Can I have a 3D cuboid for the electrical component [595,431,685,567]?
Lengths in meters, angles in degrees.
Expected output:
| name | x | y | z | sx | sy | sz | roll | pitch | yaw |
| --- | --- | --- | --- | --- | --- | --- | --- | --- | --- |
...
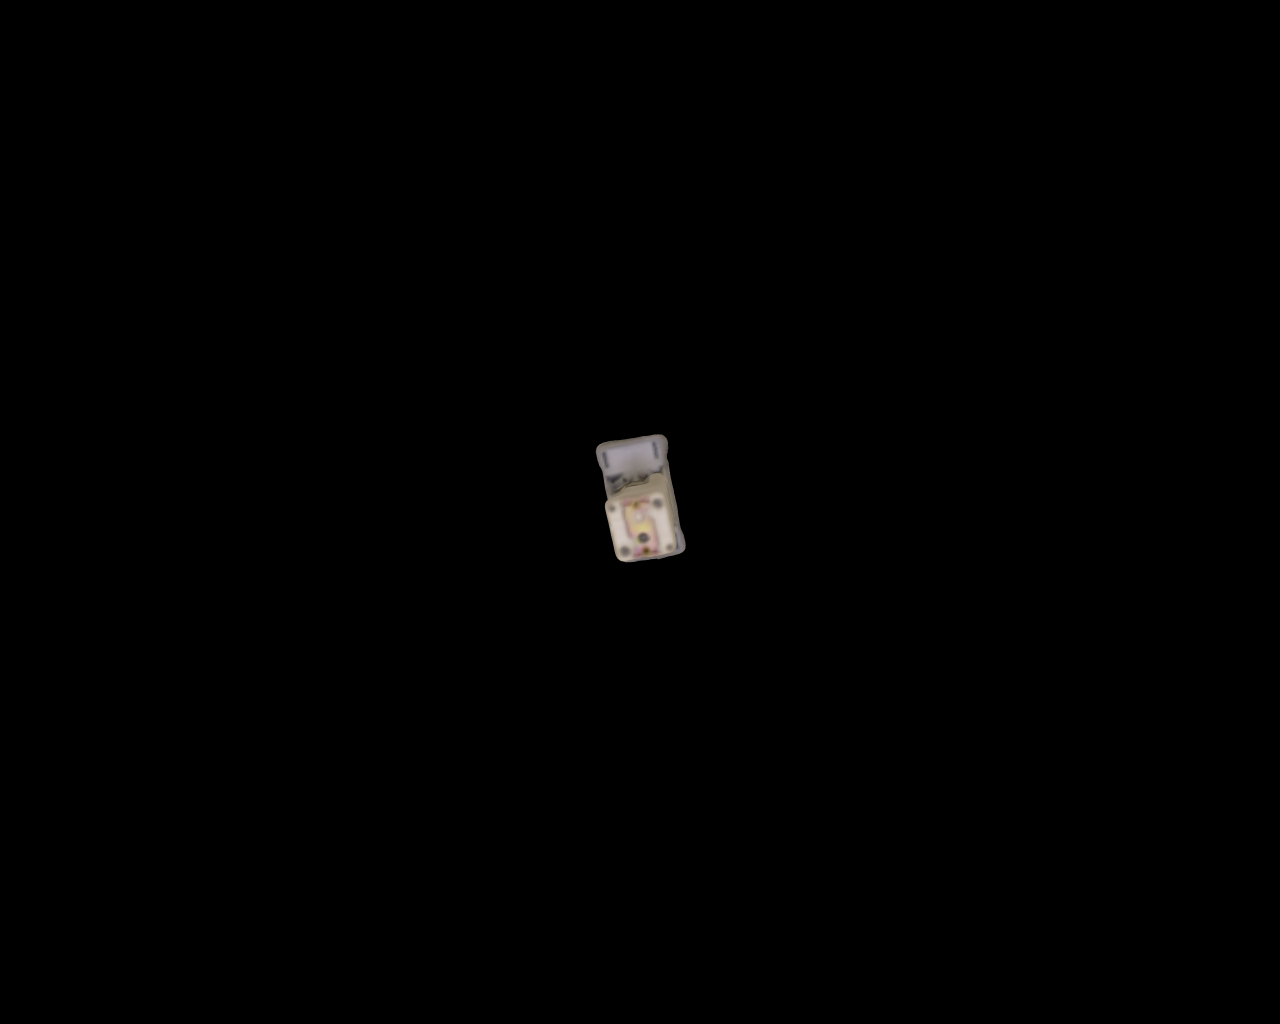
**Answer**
| name | x | y | z | sx | sy | sz | roll | pitch | yaw |
| --- | --- | --- | --- | --- | --- | --- | --- | --- | --- |
| electrical component | 0.001 | -0.003 | 0.650 | 0.042 | 0.081 | 0.064 | -11 | 24 | 5 |
